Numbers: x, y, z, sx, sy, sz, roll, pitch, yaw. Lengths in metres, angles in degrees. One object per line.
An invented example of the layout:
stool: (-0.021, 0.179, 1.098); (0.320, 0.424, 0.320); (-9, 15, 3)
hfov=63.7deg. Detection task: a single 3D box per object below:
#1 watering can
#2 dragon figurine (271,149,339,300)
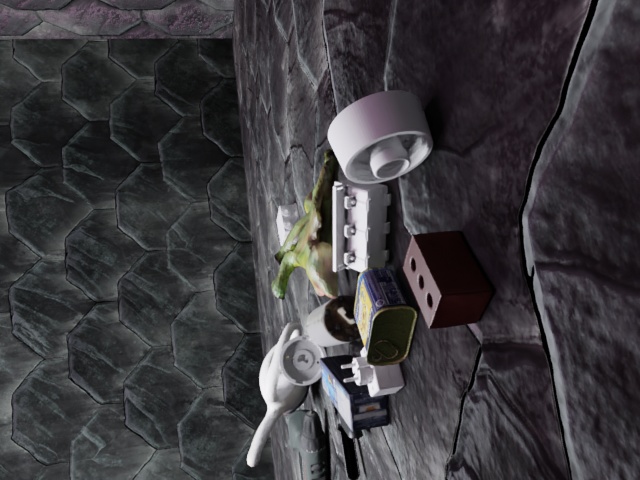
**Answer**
watering can: (-0.100, 0.377, 1.268); (0.220, 0.104, 0.355); (74, -152, -59)
dragon figurine: (0.003, -0.045, 0.897); (0.421, 0.122, 0.237); (-89, 15, -47)
